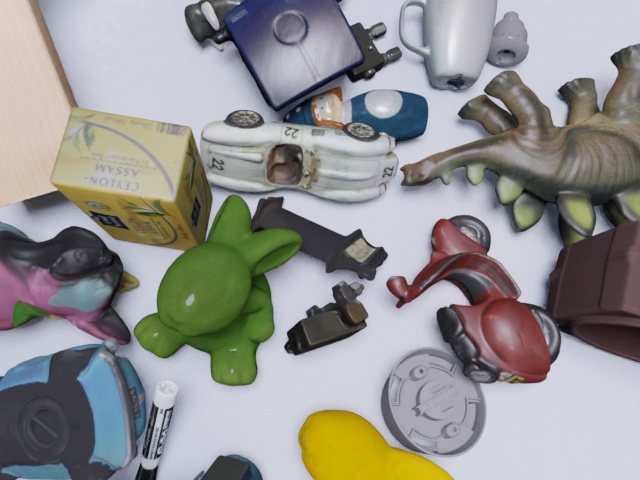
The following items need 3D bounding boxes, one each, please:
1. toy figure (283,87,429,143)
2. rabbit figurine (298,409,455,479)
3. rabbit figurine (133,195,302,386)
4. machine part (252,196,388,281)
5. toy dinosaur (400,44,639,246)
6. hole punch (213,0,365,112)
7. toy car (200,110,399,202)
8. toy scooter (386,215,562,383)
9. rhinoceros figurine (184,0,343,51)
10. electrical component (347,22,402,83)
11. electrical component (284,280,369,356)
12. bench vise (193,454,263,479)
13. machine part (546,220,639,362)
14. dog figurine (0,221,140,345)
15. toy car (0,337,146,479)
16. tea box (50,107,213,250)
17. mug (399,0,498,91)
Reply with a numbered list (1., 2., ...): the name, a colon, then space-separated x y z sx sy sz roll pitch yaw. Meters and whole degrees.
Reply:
1. toy figure: 0.037 -0.135 0.583 0.155 0.057 0.064 -1 38 -3
2. rabbit figurine: 0.037 0.230 0.458 0.162 0.122 0.173 -9 76 -12
3. rabbit figurine: -0.081 0.047 0.467 0.121 0.170 0.159 33 77 3
4. machine part: -0.001 -0.002 0.542 0.139 0.084 0.039 24 116 10
5. toy dinosaur: 0.315 -0.094 0.574 0.472 0.105 0.198 -12 84 -6
6. hole punch: -0.027 -0.199 0.542 0.142 0.092 0.115 -29 112 4
7. toy car: -0.021 -0.082 0.548 0.202 0.073 0.056 6 41 -3
8. toy scooter: 0.139 0.064 0.516 0.135 0.075 0.184 -15 67 -30
9. rhinoceros figurine: -0.062 -0.277 0.606 0.190 0.073 0.112 -22 89 -11
10. electrical component: 0.043 -0.214 0.618 0.094 0.021 0.063 -26 80 -11
11. electrical component: 0.007 0.074 0.508 0.078 0.102 0.045 -14 74 -18
12. bench vise: -0.104 0.291 0.405 0.129 0.224 0.240 8 103 2
13. machine part: 0.328 0.064 0.479 0.201 0.201 0.087 20 78 1
14. dog figurine: -0.283 0.051 0.486 0.219 0.191 0.108 20 35 -24
15. toy car: -0.211 0.148 0.465 0.162 0.103 0.109 -16 84 18
16. tea box: -0.156 -0.044 0.484 0.098 0.169 0.068 8 76 -1
17. mug: 0.143 -0.228 0.601 0.110 0.081 0.107 4 84 -9
